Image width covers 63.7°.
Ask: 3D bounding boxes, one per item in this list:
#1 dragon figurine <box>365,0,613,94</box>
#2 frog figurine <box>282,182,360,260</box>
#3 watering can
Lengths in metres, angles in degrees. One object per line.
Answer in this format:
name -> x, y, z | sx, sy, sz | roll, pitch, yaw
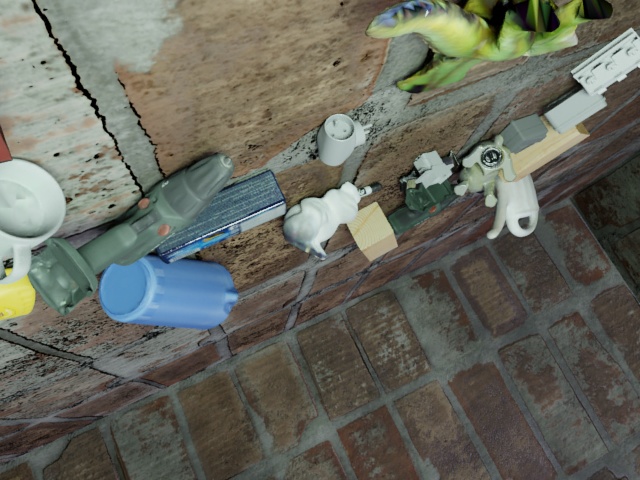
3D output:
dragon figurine -> 0.181, -0.231, 0.615 | 0.123, 0.413, 0.239 | 67, 157, 7
frog figurine -> 0.003, -0.050, 0.991 | 0.160, 0.123, 0.136 | -64, -28, -4
watering can -> 0.514, -0.115, 1.395 | 0.349, 0.103, 0.225 | -10, -95, -49
